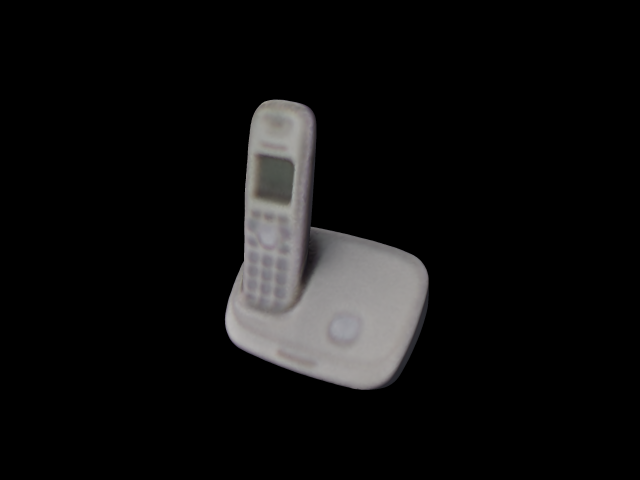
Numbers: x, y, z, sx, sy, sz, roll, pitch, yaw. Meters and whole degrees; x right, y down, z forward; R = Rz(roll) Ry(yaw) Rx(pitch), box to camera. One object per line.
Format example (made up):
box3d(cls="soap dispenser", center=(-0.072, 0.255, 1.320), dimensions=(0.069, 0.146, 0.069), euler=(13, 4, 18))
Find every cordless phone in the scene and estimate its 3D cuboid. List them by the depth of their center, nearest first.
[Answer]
box3d(cls="cordless phone", center=(0.004, 0.001, 0.400), dimensions=(0.147, 0.185, 0.094), euler=(12, 27, 25))
